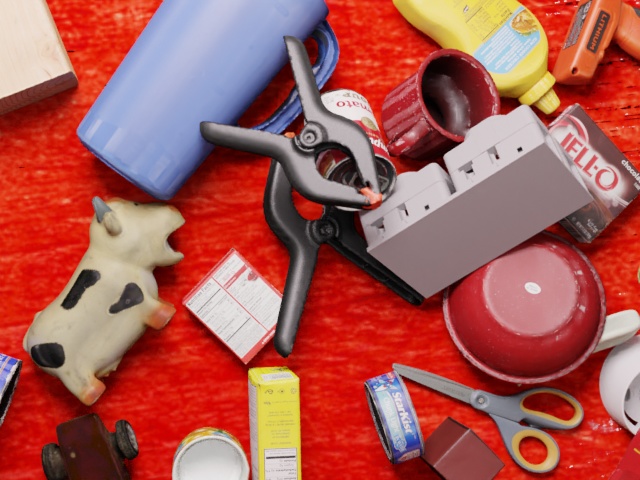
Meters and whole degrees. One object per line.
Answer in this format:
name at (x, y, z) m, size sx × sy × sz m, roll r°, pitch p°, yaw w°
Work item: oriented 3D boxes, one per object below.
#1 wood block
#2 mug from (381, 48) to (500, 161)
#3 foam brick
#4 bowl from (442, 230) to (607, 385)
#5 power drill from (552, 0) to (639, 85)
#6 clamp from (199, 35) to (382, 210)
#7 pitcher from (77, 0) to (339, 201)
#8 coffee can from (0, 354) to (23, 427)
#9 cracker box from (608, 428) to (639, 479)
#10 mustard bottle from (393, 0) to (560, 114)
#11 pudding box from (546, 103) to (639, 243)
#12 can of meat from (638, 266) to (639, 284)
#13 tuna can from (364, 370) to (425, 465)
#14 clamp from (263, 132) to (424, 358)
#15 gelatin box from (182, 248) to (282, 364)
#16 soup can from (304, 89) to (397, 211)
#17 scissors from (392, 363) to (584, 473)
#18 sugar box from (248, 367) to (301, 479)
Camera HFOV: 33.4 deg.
wood block at (-0.304, -0.228, 0.976) m, size 0.090 × 0.090 × 0.206 m, roll -23°, pitch 93°, yaw -7°
mug at (0.104, -0.117, 1.016) m, size 0.093 × 0.082 × 0.117 m, roll 47°, pitch 61°, yaw -9°
foam brick at (0.135, 0.213, 1.039) m, size 0.051 × 0.078 × 0.053 m, roll -45°, pitch 95°, yaw -7°
bowl at (0.200, 0.055, 1.032) m, size 0.162 × 0.055 × 0.162 m, roll -1°, pitch 72°, yaw 3°
power drill at (0.333, -0.160, 1.075) m, size 0.187 × 0.057 × 0.184 m, roll 21°, pitch 84°, yaw -10°
clamp at (-0.020, -0.082, 0.926) m, size 0.120 × 0.039 × 0.171 m, roll -39°, pitch 78°, yaw 4°
pitcher at (-0.104, -0.154, 0.989) m, size 0.149 × 0.145 × 0.243 m, roll 37°, pitch 89°, yaw 20°
coffee can at (-0.355, 0.133, 0.964) m, size 0.140 × 0.103 × 0.103 m, roll 21°, pitch 87°, yaw -7°
cracker box at (0.315, 0.265, 0.979) m, size 0.072 × 0.164 × 0.214 m, roll 30°, pitch 93°, yaw -10°
mustard bottle at (0.167, -0.199, 1.051) m, size 0.191 × 0.058 × 0.096 m, roll 46°, pitch 70°, yaw -5°
pudding box at (0.259, -0.066, 1.073) m, size 0.090 × 0.039 × 0.113 m, roll -44°, pitch 96°, yaw -6°
can of meat at (0.370, 0.009, 1.065) m, size 0.057 × 0.084 × 0.102 m, roll 17°, pitch 88°, yaw -7°
tuna can at (0.071, 0.171, 1.027) m, size 0.033 × 0.086 × 0.086 m, roll -18°, pitch 92°, yaw -5°
clamp at (-0.007, 0.001, 1.029) m, size 0.164 × 0.036 × 0.210 m, roll -27°, pitch 91°, yaw -25°
gelatin box at (-0.078, 0.064, 1.036) m, size 0.089 × 0.030 × 0.073 m, roll 44°, pitch 86°, yaw -6°
soup can at (0.026, -0.085, 0.997) m, size 0.068 × 0.102 × 0.068 m, roll -8°, pitch 135°, yaw -8°
scissors at (0.166, 0.181, 1.074) m, size 0.201 × 0.016 × 0.096 m, roll 6°, pitch 90°, yaw -7°
sugar box at (-0.042, 0.213, 1.009) m, size 0.048 × 0.093 × 0.176 m, roll -4°, pitch 91°, yaw -8°
